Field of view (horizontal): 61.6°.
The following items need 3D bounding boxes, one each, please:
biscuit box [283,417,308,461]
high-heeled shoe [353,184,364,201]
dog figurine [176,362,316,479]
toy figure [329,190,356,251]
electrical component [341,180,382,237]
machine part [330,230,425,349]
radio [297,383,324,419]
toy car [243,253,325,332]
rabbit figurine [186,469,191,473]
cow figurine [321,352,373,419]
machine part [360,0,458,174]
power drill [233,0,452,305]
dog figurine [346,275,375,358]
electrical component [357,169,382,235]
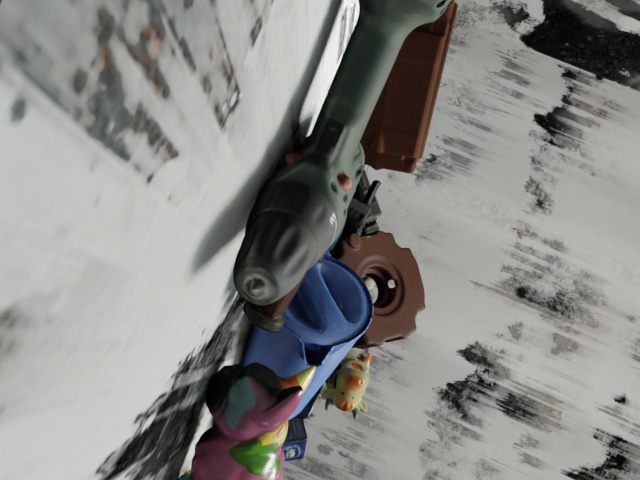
[{"bbox_3d":[-0.076,0.331,1.060,0.203,0.063,0.059,-111,-156,-53],"label":"biscuit box"},{"bbox_3d":[-0.002,-0.003,0.964,0.248,0.086,0.145,-50,-154,-2],"label":"high-heeled shoe"},{"bbox_3d":[-0.061,0.233,0.550,0.219,0.191,0.108,-52,173,11],"label":"dog figurine"},{"bbox_3d":[0.018,-0.062,0.735,0.064,0.058,0.154,-99,-153,-86],"label":"toy figure"},{"bbox_3d":[0.049,-0.049,0.851,0.119,0.048,0.075,-63,-170,5],"label":"electrical component"},{"bbox_3d":[0.075,0.070,0.781,0.056,0.179,0.179,-24,-145,55],"label":"machine part"},{"bbox_3d":[-0.038,0.206,1.017,0.073,0.131,0.229,107,7,-69],"label":"radio"},{"bbox_3d":[-0.030,0.016,0.520,0.089,0.053,0.202,-57,-177,16],"label":"toy car"},{"bbox_3d":[-0.113,0.381,0.691,0.162,0.173,0.122,97,12,-63],"label":"rabbit figurine"},{"bbox_3d":[0.050,0.267,1.016,0.195,0.085,0.127,108,0,-72],"label":"cow figurine"},{"bbox_3d":[0.105,-0.197,0.656,0.201,0.087,0.200,-58,160,-60],"label":"machine part"},{"bbox_3d":[0.016,-0.081,0.376,0.232,0.086,0.207,-62,171,-68],"label":"power drill"},{"bbox_3d":[0.020,0.136,0.902,0.190,0.172,0.121,112,-13,-46],"label":"dog figurine"},{"bbox_3d":[0.080,-0.068,1.082,0.115,0.058,0.134,88,-16,-81],"label":"electrical component"}]
